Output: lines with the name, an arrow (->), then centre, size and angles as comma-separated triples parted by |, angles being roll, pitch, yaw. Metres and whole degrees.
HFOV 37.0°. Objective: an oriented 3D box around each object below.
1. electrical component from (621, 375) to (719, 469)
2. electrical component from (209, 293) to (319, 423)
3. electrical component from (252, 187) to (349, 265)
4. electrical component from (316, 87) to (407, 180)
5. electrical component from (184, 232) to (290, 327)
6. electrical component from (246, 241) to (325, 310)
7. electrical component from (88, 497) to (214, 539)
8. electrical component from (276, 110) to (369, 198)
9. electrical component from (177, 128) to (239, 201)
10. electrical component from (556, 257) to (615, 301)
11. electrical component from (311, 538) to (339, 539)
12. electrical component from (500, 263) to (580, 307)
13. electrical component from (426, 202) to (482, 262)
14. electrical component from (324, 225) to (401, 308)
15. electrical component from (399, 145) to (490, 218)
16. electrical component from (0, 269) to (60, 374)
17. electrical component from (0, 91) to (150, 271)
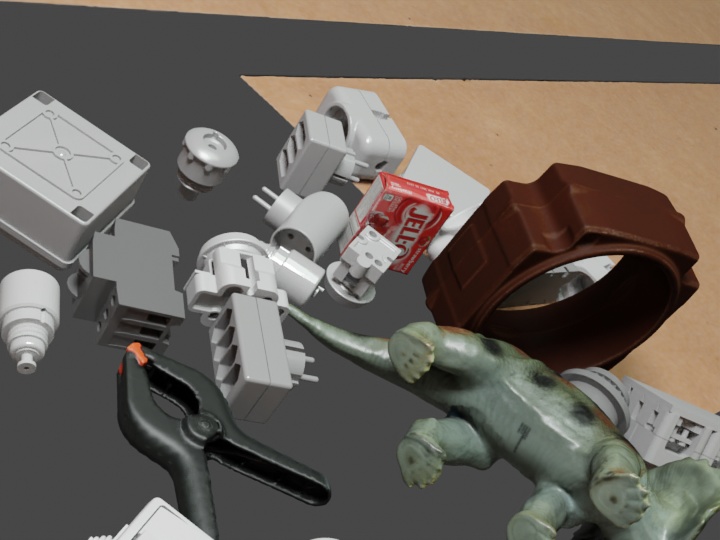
electrical component -> 0.305, 0.161, 0.971 | 0.150, 0.061, 0.089 | 23, 5, -18
electrical component -> -0.066, 0.069, 0.801 | 0.076, 0.047, 0.083 | 14, 41, -28
electrical component -> -0.058, -0.044, 0.941 | 0.079, 0.044, 0.077 | 37, 35, 1
electrical component -> -0.004, -0.138, 1.087 | 0.059, 0.053, 0.095 | 2, 47, -39
electrical component -> -0.097, 0.009, 0.837 | 0.078, 0.058, 0.057 | 13, 44, -29
electrical component -> -0.065, 0.000, 0.887 | 0.078, 0.040, 0.040 | 34, 35, -3
electrical component -> -0.115, 0.179, 0.620 | 0.096, 0.061, 0.061 | 37, 35, 2
electrical component -> -0.030, -0.102, 1.013 | 0.077, 0.065, 0.047 | 17, 39, -25
electrical component -> -0.135, -0.086, 0.909 | 0.048, 0.062, 0.048 | 22, 37, -18
electrical component -> 0.237, 0.017, 1.112 | 0.089, 0.050, 0.056 | 49, 37, 18
electrical component -> -0.023, 0.205, 0.682 | 0.045, 0.045, 0.055 | 16, 39, -26
electrical component -> 0.164, -0.002, 1.072 | 0.089, 0.050, 0.055 | -3, 50, -42
electrical component -> 0.113, -0.025, 1.001 | 0.059, 0.095, 0.053 | 63, 15, -14
electrical component -> 0.000, 0.000, 0.928 | 0.048, 0.055, 0.066 | 38, 35, 3
electrical component -> 0.075, -0.067, 1.074 | 0.100, 0.048, 0.099 | 33, 35, -4
electrical component -> -0.221, 0.035, 0.716 | 0.040, 0.040, 0.078 | 14, 41, -28
electrical component -> -0.233, -0.069, 0.812 | 0.109, 0.056, 0.108 | 34, 35, -3
